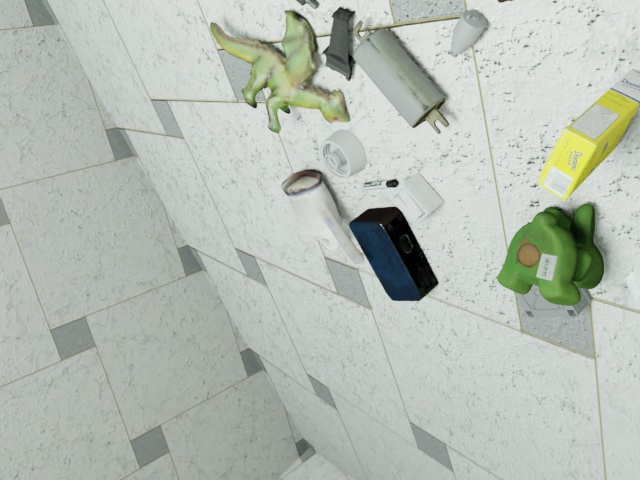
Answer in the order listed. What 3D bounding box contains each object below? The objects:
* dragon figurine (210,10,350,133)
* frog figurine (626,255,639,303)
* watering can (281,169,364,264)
[{"bbox_3d":[-0.087,-0.400,1.142,0.411,0.124,0.238,51,135,3],"label":"dragon figurine"},{"bbox_3d":[0.473,0.041,0.701,0.158,0.123,0.138,159,110,-71],"label":"frog figurine"},{"bbox_3d":[0.004,-0.066,1.303,0.221,0.104,0.350,64,167,-21],"label":"watering can"}]
